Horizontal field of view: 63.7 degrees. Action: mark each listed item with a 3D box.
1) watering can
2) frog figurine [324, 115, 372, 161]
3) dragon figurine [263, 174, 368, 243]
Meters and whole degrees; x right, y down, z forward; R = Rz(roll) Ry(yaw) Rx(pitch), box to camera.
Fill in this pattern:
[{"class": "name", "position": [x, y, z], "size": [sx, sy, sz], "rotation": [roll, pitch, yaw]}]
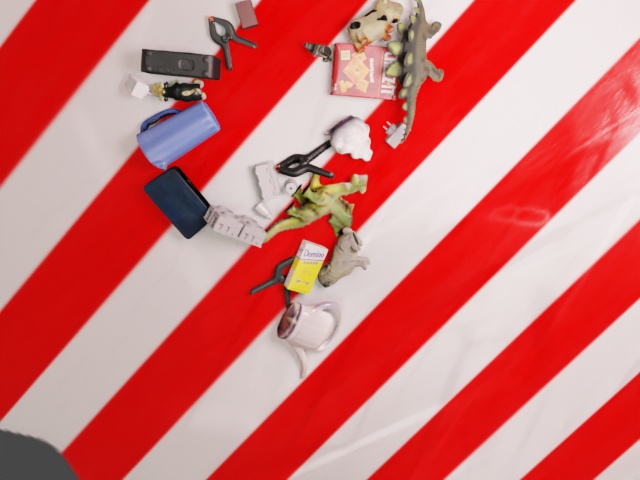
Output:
[{"class": "watering can", "position": [-0.056, 0.350, 1.855], "size": [0.223, 0.106, 0.343], "rotation": [24, 109, -20]}, {"class": "frog figurine", "position": [0.111, -0.322, 1.686], "size": [0.139, 0.121, 0.159], "rotation": [-40, 96, -25]}, {"class": "dragon figurine", "position": [0.005, -0.088, 1.757], "size": [0.241, 0.124, 0.405], "rotation": [34, 109, -20]}]
